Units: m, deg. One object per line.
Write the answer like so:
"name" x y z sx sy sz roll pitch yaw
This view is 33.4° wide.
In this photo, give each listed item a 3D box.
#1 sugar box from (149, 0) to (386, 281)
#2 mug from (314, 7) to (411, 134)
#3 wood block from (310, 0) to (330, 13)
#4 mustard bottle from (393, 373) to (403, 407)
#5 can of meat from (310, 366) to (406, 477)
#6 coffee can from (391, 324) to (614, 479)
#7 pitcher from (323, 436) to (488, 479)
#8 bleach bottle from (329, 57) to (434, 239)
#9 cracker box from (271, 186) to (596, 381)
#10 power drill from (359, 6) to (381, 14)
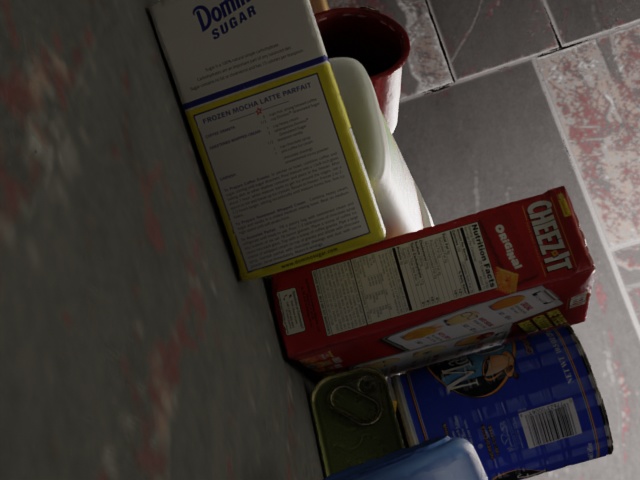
"sugar box" -0.030 -0.071 0.647 0.048 0.093 0.176 -41 113 -83
"mug" 0.017 -0.116 0.838 0.117 0.093 0.081 -57 159 -37
"wood block" -0.016 -0.136 0.979 0.090 0.091 0.206 63 11 -52
"mustard bottle" 0.115 0.203 1.157 0.058 0.096 0.191 76 0 -56
"can of meat" 0.036 0.156 0.767 0.084 0.057 0.102 67 8 -55
"coffee can" 0.135 0.132 0.803 0.103 0.140 0.103 -18 90 -86
"pitcher" 0.056 0.224 0.494 0.149 0.145 0.243 104 -34 -78
"bleach bottle" 0.041 -0.038 0.800 0.250 0.068 0.102 42 34 -67
"cracker box" 0.085 0.042 0.785 0.164 0.214 0.072 55 19 -70
"power drill" 0.020 -0.159 1.147 0.188 0.057 0.184 -121 -137 -76
